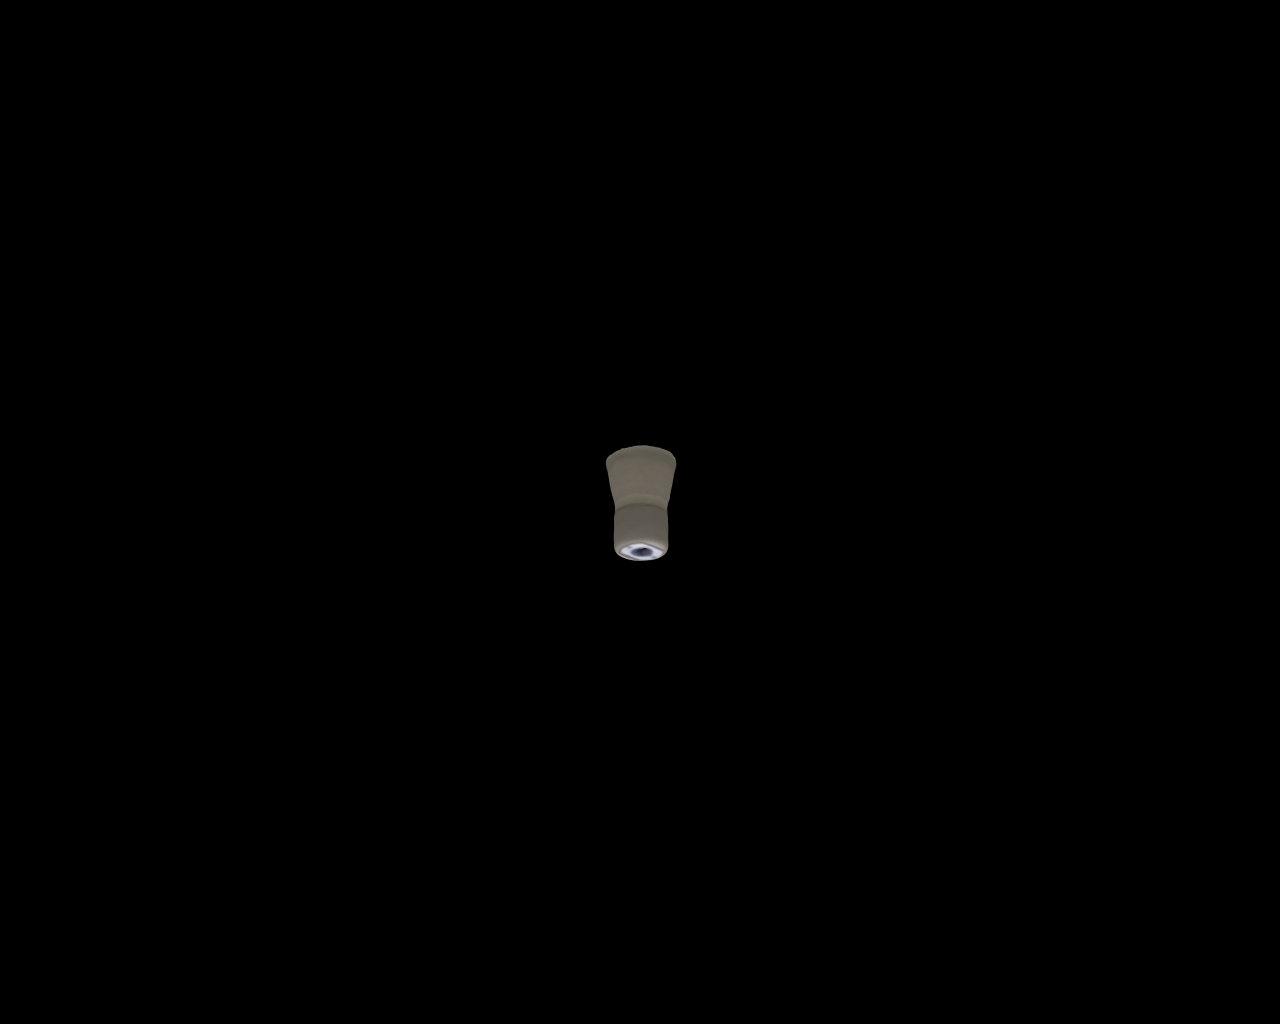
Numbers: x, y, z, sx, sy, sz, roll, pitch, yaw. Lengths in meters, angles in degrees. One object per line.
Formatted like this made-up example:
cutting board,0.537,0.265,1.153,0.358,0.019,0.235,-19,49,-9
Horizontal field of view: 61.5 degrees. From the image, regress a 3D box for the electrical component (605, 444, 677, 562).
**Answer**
electrical component,0.001,-0.003,0.650,0.044,0.065,0.044,0,-25,0
